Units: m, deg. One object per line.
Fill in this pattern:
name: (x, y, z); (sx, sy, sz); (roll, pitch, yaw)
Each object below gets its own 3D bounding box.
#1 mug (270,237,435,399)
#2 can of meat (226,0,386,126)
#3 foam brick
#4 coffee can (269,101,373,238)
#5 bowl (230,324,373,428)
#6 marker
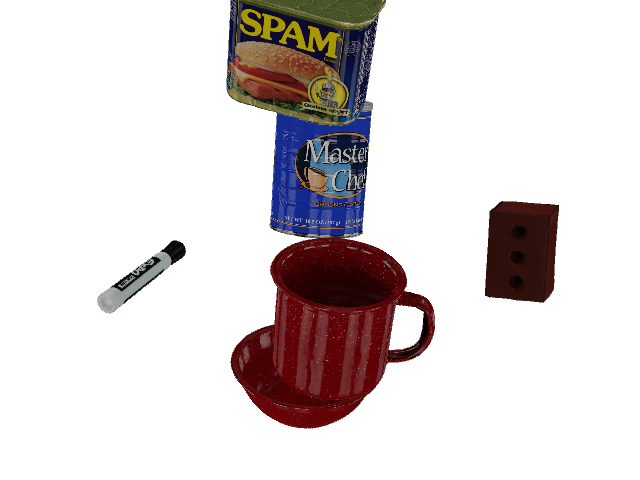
mug: (0.021, 0.057, 0.744); (0.117, 0.081, 0.093); (5, 30, -1)
can of meat: (-0.013, -0.131, 0.717); (0.102, 0.084, 0.057); (17, 42, 11)
foam brick: (0.173, 0.009, 0.915); (0.053, 0.078, 0.051); (5, 15, 20)
coffee can: (0.000, -0.081, 1.143); (0.103, 0.140, 0.103); (4, 12, -1)
bowl: (-0.016, 0.153, 1.150); (0.162, 0.055, 0.162); (3, 28, -2)
marker: (-0.160, 0.031, 0.973); (0.020, 0.020, 0.121); (0, 24, 29)
